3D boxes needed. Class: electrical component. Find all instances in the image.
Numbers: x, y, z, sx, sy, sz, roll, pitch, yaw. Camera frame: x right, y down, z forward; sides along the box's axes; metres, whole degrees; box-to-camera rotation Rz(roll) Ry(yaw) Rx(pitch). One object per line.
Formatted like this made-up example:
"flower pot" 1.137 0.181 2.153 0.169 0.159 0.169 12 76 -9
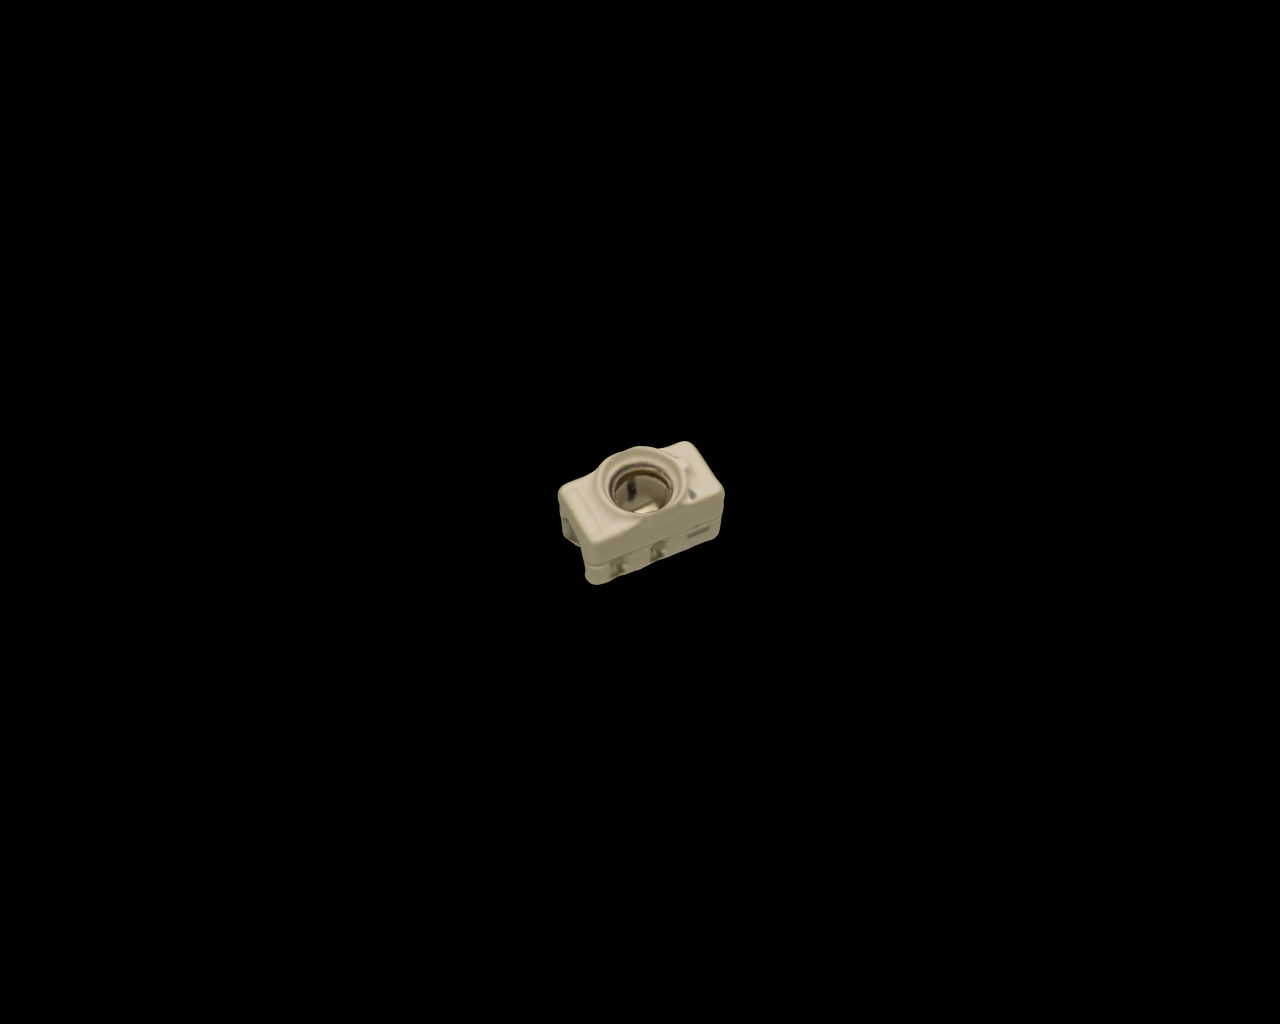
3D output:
"electrical component" 0.001 -0.003 0.650 0.090 0.050 0.055 -21 -34 -15
